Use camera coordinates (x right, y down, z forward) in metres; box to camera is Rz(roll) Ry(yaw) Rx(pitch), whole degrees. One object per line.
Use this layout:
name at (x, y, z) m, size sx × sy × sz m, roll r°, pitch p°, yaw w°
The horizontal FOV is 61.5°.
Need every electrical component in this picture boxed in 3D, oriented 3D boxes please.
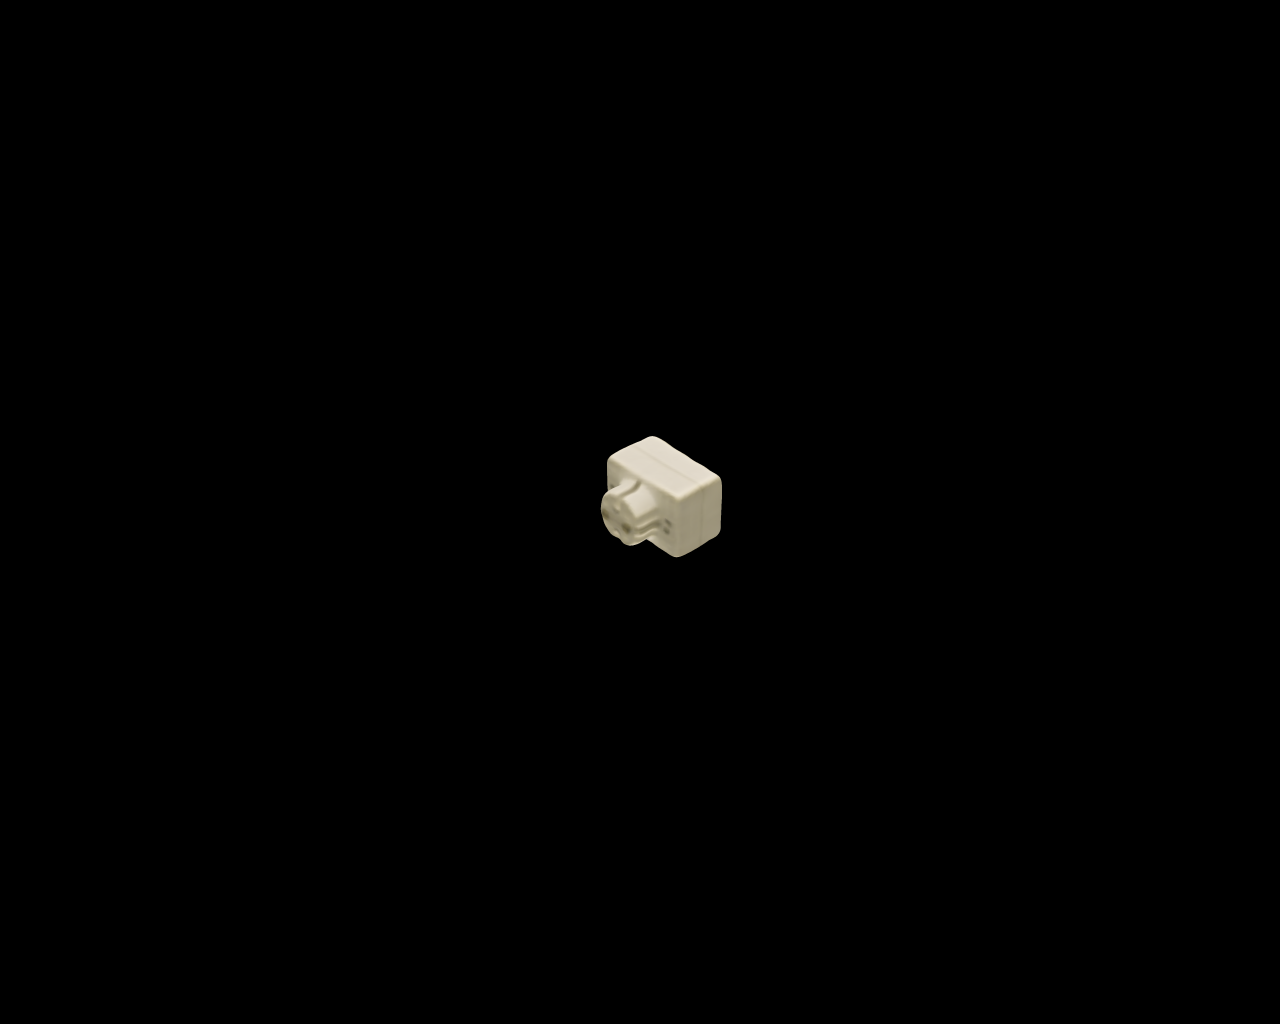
electrical component at (0.001, -0.003, 0.650) m, size 0.077 × 0.047 × 0.066 m, roll -27°, pitch 44°, yaw -33°
